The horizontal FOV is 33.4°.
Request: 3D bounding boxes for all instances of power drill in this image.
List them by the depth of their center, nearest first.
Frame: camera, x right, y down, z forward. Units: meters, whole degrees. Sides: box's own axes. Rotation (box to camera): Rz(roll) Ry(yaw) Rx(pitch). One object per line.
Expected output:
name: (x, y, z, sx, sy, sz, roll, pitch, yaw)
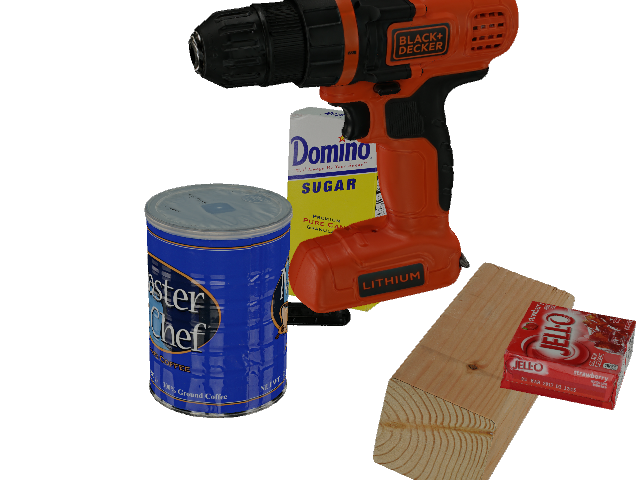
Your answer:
power drill: (0.020, -0.052, 0.603, 0.184, 0.188, 0.057, -10, 34, -17)

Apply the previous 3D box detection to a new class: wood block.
wood block: (0.133, 0.112, 0.899, 0.091, 0.090, 0.205, 21, 34, 21)

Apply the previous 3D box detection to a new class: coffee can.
coffee can: (-0.073, 0.041, 0.765, 0.103, 0.140, 0.103, 2, 20, -1)

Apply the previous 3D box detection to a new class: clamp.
clamp: (-0.092, 0.092, 1.256, 0.210, 0.036, 0.164, 13, 23, 27)

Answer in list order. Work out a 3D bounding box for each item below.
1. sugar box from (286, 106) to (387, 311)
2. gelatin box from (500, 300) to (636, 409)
sugar box: (0.016, -0.030, 0.986, 0.093, 0.176, 0.048, 10, 20, 26)
gelatin box: (0.166, 0.074, 0.710, 0.073, 0.030, 0.089, 10, 23, 21)
